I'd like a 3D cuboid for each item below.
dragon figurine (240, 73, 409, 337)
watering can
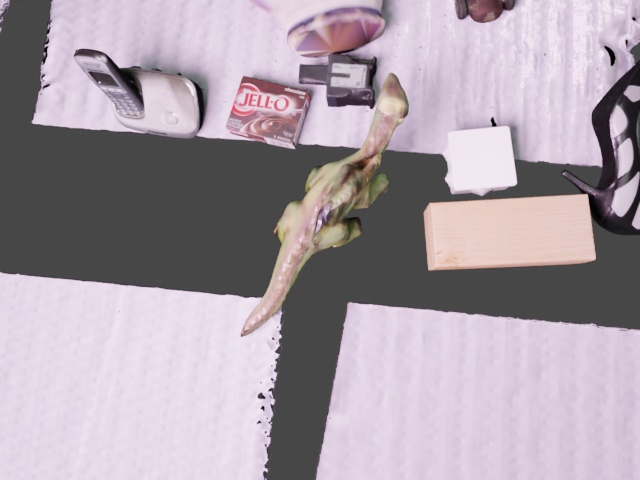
[{"bbox_3d":[0.002,-0.034,0.678,0.122,0.241,0.412,31,84,3],"label":"dragon figurine"},{"bbox_3d":[0.047,-0.406,0.798,0.348,0.103,0.226,-13,81,-6],"label":"watering can"}]
